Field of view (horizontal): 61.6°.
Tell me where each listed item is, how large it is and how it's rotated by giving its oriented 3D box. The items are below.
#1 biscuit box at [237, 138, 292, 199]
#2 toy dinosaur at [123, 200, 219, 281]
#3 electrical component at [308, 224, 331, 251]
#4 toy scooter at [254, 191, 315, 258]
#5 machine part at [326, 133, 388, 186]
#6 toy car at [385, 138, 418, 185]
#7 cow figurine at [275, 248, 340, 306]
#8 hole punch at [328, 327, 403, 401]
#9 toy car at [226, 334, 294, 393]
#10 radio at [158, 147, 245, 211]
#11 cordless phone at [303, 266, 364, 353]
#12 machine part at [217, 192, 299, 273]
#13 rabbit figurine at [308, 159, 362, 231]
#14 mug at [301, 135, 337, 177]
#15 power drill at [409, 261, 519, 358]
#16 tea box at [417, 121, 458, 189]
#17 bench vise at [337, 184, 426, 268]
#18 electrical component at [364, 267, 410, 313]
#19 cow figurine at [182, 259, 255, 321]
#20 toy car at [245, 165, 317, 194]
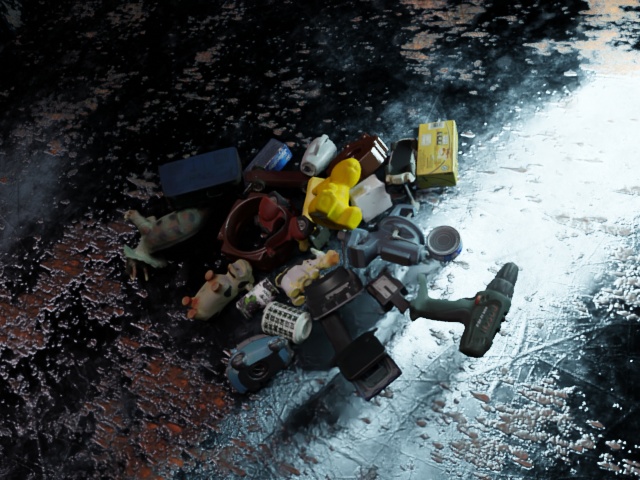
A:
[{"bbox_3d":[-0.171,-0.204,1.583,0.063,0.059,0.202,31,76,34],"label":"biscuit box"},{"bbox_3d":[-0.415,-0.035,1.550,0.405,0.131,0.192,-30,67,-3],"label":"toy dinosaur"},{"bbox_3d":[-0.003,-0.004,1.375,0.021,0.093,0.063,24,68,37],"label":"electrical component"},{"bbox_3d":[-0.108,-0.034,1.346,0.135,0.075,0.184,-50,54,2],"label":"toy scooter"},{"bbox_3d":[0.097,-0.212,1.441,0.179,0.056,0.179,-33,25,18],"label":"machine part"},{"bbox_3d":[0.218,-0.205,1.407,0.074,0.056,0.202,-4,39,20],"label":"toy car"},{"bbox_3d":[-0.031,0.077,1.359,0.167,0.068,0.098,-42,48,-8],"label":"cow figurine"},{"bbox_3d":[0.105,0.275,1.185,0.142,0.092,0.116,-40,25,-1],"label":"hole punch"},{"bbox_3d":[-0.150,0.274,1.267,0.162,0.109,0.103,-32,36,-10],"label":"toy car"},{"bbox_3d":[-0.332,-0.172,1.519,0.230,0.073,0.131,-16,56,-2],"label":"radio"},{"bbox_3d":[0.055,0.168,1.271,0.147,0.088,0.184,-32,65,5],"label":"cordless phone"},{"bbox_3d":[-0.162,-0.024,1.457,0.201,0.087,0.201,13,65,28],"label":"machine part"},{"bbox_3d":[0.047,-0.114,1.313,0.122,0.162,0.173,24,81,-13],"label":"rabbit figurine"},{"bbox_3d":[-0.005,-0.232,1.490,0.081,0.109,0.107,30,51,3],"label":"mug"},{"bbox_3d":[0.313,0.133,1.189,0.208,0.086,0.232,14,69,20],"label":"power drill"},{"bbox_3d":[0.308,-0.222,1.402,0.098,0.068,0.169,-2,61,22],"label":"tea box"},{"bbox_3d":[0.168,-0.020,1.313,0.224,0.128,0.240,6,42,35],"label":"bench vise"},{"bbox_3d":[0.169,0.128,1.259,0.075,0.047,0.119,-45,56,-7],"label":"electrical component"},{"bbox_3d":[-0.247,0.130,1.390,0.195,0.127,0.086,-47,54,7],"label":"cow figurine"},{"bbox_3d":[-0.108,-0.167,1.506,0.202,0.053,0.089,0,46,-7],"label":"toy car"}]
